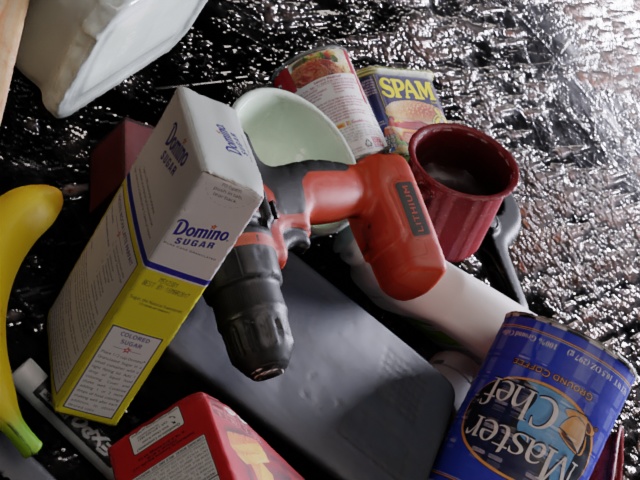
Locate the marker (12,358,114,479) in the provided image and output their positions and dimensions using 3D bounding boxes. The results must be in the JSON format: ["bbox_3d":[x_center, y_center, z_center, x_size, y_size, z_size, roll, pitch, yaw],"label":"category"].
[{"bbox_3d":[-0.136,0.119,0.631,0.121,0.020,0.020,48,42,-8],"label":"marker"}]

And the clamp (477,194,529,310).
[{"bbox_3d":[0.131,-0.010,0.948,0.120,0.039,0.171,28,42,-20],"label":"clamp"}]

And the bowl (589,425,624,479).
[{"bbox_3d":[0.197,0.218,0.814,0.162,0.055,0.162,5,90,-71],"label":"bowl"}]

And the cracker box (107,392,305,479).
[{"bbox_3d":[-0.016,0.201,0.546,0.164,0.072,0.214,52,5,-42],"label":"cracker box"}]

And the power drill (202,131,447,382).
[{"bbox_3d":[-0.005,0.001,0.693,0.187,0.057,0.184,3,60,-42],"label":"power drill"}]

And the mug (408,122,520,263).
[{"bbox_3d":[0.097,-0.031,0.866,0.093,0.082,0.117,41,47,22],"label":"mug"}]

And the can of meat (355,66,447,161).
[{"bbox_3d":[0.067,-0.100,0.933,0.101,0.058,0.084,-4,70,-43],"label":"can of meat"}]

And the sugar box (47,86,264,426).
[{"bbox_3d":[-0.098,0.011,0.604,0.048,0.176,0.093,23,27,-30],"label":"sugar box"}]

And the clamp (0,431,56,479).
[{"bbox_3d":[-0.217,0.134,0.532,0.209,0.036,0.164,29,47,-30],"label":"clamp"}]

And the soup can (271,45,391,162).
[{"bbox_3d":[0.010,-0.098,0.869,0.068,0.069,0.102,-9,72,-45],"label":"soup can"}]

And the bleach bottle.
[{"bbox_3d":[0.119,0.063,0.842,0.250,0.103,0.068,34,75,-21],"label":"bleach bottle"}]

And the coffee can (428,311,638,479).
[{"bbox_3d":[0.146,0.136,0.750,0.102,0.103,0.140,34,76,-22],"label":"coffee can"}]

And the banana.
[{"bbox_3d":[-0.185,0.029,0.614,0.069,0.037,0.198,48,27,-43],"label":"banana"}]

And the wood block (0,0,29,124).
[{"bbox_3d":[-0.237,-0.089,0.619,0.090,0.091,0.206,23,51,-29],"label":"wood block"}]

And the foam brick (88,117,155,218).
[{"bbox_3d":[-0.113,-0.041,0.731,0.078,0.053,0.051,15,55,-35],"label":"foam brick"}]
